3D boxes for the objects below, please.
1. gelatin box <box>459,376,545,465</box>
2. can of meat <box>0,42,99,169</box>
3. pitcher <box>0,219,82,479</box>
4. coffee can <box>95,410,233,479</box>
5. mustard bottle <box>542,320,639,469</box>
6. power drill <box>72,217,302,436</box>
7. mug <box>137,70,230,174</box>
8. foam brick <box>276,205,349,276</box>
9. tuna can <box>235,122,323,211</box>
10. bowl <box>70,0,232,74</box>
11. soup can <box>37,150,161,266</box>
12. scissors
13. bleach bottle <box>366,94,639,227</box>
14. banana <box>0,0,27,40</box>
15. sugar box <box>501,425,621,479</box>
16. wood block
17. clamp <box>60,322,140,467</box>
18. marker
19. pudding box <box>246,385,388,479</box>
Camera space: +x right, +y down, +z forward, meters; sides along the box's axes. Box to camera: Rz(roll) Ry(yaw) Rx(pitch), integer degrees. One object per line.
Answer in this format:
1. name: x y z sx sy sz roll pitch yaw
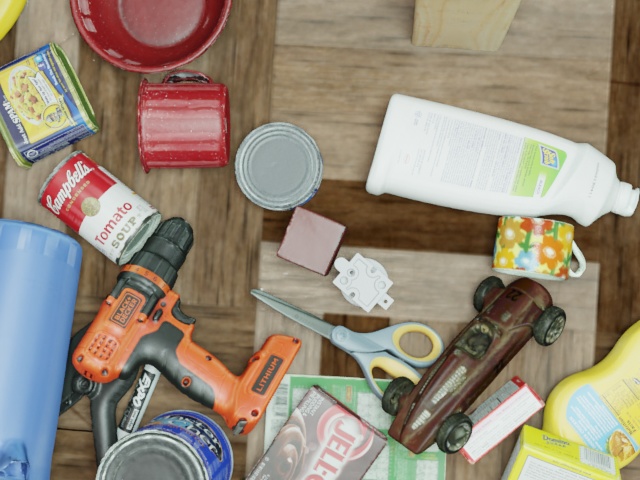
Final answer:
1. gelatin box: 0.166 0.170 1.008 0.089 0.073 0.030 -40 86 1
2. can of meat: -0.278 -0.135 1.061 0.084 0.057 0.102 -26 87 1
3. pitcher: -0.307 0.110 1.013 0.149 0.145 0.243 7 76 7
4. coffee can: -0.141 0.218 0.995 0.103 0.140 0.103 0 88 4
5. mustard bottle: 0.271 0.163 1.008 0.191 0.058 0.096 -38 93 2
6. power drill: -0.116 0.086 1.022 0.187 0.057 0.184 28 65 1
7. mug: -0.130 -0.120 1.041 0.081 0.093 0.117 -1 52 -1
8. foam brick: -0.007 0.001 1.025 0.051 0.078 0.053 24 90 3
9. tuna can: -0.039 -0.071 1.051 0.086 0.033 0.086 0 88 4
10. bowl: -0.162 -0.240 1.056 0.162 0.055 0.162 0 88 4
11. soup can: -0.215 -0.031 1.047 0.102 0.068 0.068 38 91 4
12. scissors: 0.037 0.084 1.032 0.202 0.016 0.096 42 70 2
13. bleach bottle: 0.177 -0.062 1.022 0.251 0.068 0.102 16 90 2
14. banana: -0.327 -0.254 1.078 0.069 0.037 0.198 33 91 3
15. sugar box: 0.201 0.266 0.988 0.093 0.048 0.176 20 115 5
16. wood block: 0.131 -0.238 0.959 0.090 0.206 0.091 5 88 4
17. clamp: -0.218 0.152 1.049 0.120 0.039 0.171 29 92 14
18. marker: -0.174 0.148 1.061 0.020 0.020 0.121 23 90 5
19. pudding box: -0.002 0.209 1.020 0.090 0.039 0.113 35 91 4
